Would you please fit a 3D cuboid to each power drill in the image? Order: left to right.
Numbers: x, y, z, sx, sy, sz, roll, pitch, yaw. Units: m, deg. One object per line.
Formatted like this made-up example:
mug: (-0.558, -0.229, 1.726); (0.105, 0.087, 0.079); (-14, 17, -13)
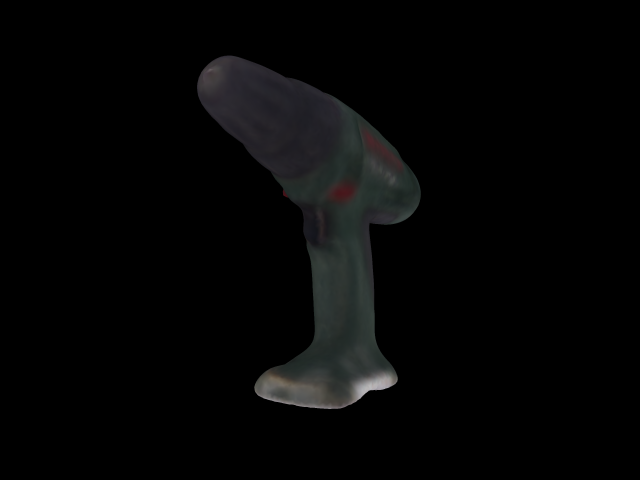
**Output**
power drill: (0.004, 0.001, 0.400); (0.075, 0.208, 0.230); (0, 0, 32)
